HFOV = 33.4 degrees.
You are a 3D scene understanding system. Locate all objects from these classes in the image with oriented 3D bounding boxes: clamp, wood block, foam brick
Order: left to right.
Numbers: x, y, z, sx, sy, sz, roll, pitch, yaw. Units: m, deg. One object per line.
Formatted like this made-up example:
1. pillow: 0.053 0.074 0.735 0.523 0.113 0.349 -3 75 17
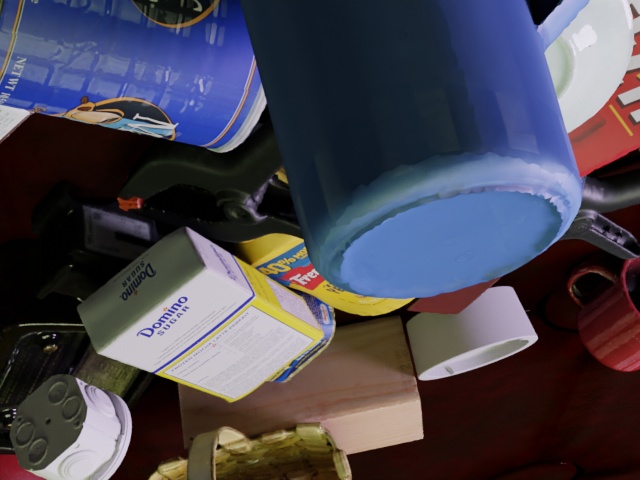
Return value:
1. clamp: -0.035 -0.025 0.654 0.210 0.036 0.164 -3 143 39
2. wood block: -0.017 0.144 0.967 0.206 0.090 0.091 -12 148 1
3. foam brick: 0.104 0.018 0.848 0.052 0.051 0.078 8 143 -30
4. clamp: 0.201 -0.019 0.834 0.171 0.039 0.120 -2 141 -6

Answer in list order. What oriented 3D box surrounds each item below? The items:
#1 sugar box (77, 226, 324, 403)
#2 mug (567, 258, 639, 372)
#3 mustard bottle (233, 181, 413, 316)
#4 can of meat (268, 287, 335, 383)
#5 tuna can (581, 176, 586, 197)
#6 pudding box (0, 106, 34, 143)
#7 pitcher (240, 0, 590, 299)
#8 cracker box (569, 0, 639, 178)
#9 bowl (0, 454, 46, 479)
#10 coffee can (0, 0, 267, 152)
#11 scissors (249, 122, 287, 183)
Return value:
1. sugar box: -0.076 0.056 0.736 0.093 0.048 0.176 -37 148 9
2. mug: 0.271 0.059 0.943 0.117 0.093 0.082 30 142 -6
3. mustard bottle: -0.005 0.001 0.779 0.096 0.058 0.191 -27 145 36
4. can of meat: -0.048 0.076 0.884 0.083 0.057 0.102 11 141 -34
5. tuna can: 0.142 -0.045 0.744 0.086 0.033 0.086 13 162 4
6. pudding box: -0.230 -0.082 0.597 0.090 0.039 0.113 -33 140 31
7. pitcher: 0.037 -0.106 0.455 0.144 0.243 0.149 3 150 -28
8. cracker box: 0.103 -0.098 0.618 0.214 0.072 0.164 -28 129 26
9. bowl: -0.285 0.196 0.950 0.162 0.055 0.162 14 179 0
10. coffee can: -0.103 -0.107 0.539 0.140 0.103 0.103 10 142 -29
11. scissors: -0.054 -0.075 0.644 0.096 0.016 0.201 16 168 39
